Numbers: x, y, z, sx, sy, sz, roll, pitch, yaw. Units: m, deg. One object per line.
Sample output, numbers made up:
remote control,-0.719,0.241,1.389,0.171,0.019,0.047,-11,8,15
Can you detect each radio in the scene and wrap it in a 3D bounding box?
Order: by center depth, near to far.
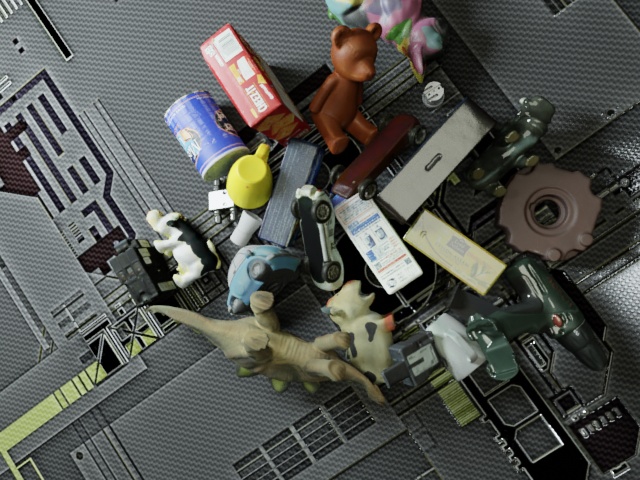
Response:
radio,0.197,-0.130,0.939,0.073,0.131,0.229,44,96,6

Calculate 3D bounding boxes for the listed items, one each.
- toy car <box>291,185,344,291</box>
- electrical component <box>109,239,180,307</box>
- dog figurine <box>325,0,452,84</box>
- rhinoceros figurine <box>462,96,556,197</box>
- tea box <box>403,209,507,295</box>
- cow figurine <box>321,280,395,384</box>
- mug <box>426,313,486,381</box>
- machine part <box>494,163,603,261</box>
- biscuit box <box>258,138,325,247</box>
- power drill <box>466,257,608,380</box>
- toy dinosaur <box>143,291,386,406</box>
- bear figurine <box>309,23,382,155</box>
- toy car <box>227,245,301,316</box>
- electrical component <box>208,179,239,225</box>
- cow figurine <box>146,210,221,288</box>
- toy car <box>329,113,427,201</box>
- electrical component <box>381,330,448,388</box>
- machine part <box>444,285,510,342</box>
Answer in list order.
toy car,-0.002,-0.003,0.976,0.074,0.056,0.201,13,120,49
electrical component,-0.342,0.059,1.041,0.058,0.115,0.134,-31,84,4
dog figurine,0.126,-0.383,0.970,0.192,0.108,0.219,-20,89,8
rhinoceros figurine,0.332,-0.161,0.934,0.073,0.112,0.190,36,108,-8
tea box,0.234,0.020,0.949,0.170,0.098,0.068,35,96,7
cow figurine,0.077,0.169,0.985,0.127,0.085,0.194,-10,89,5
mug,0.237,0.183,0.946,0.081,0.109,0.107,-42,72,1
machine part,0.398,-0.049,0.943,0.179,0.056,0.179,0,88,10
biscuit box,-0.052,-0.089,1.019,0.063,0.059,0.202,19,93,11
power drill,0.360,0.153,0.896,0.207,0.086,0.232,-24,78,-23
toy dinosaur,-0.104,0.189,0.952,0.472,0.198,0.105,25,52,4
bear figurine,0.060,-0.267,0.940,0.132,0.120,0.195,54,139,21
toy car,-0.120,0.065,1.017,0.161,0.109,0.103,-52,57,21
electrical component,-0.187,-0.078,1.054,0.063,0.021,0.094,-9,76,18
cow figurine,-0.268,0.002,1.052,0.098,0.068,0.167,-29,88,3
toy car,0.101,-0.143,0.937,0.089,0.053,0.202,31,73,35
electrical component,0.153,0.212,0.922,0.119,0.048,0.074,-28,92,-19
machine part,0.290,0.136,0.969,0.139,0.039,0.084,35,100,7
